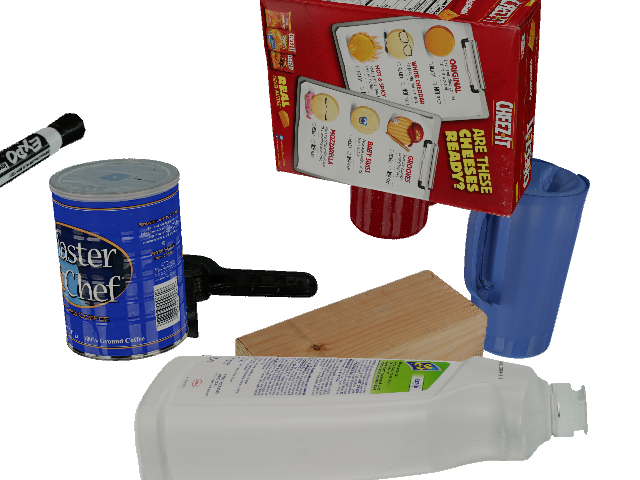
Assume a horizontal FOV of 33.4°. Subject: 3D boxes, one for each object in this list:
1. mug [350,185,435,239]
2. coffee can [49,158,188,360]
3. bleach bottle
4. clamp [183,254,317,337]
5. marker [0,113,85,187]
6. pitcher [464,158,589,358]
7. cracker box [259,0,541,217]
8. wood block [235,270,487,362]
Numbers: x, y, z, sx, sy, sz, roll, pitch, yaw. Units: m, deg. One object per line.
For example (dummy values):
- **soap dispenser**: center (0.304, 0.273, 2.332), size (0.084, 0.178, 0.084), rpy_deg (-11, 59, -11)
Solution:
- **mug**: center (0.084, -0.057, 1.100), size (0.117, 0.081, 0.093), rpy_deg (-10, 35, -19)
- **coffee can**: center (-0.163, 0.013, 0.873), size (0.103, 0.140, 0.103), rpy_deg (-1, 19, 0)
- **bleach bottle**: center (0.027, 0.105, 0.624), size (0.251, 0.068, 0.102), rpy_deg (-3, 17, 10)
- **clamp**: center (-0.131, 0.046, 1.071), size (0.210, 0.036, 0.164), rpy_deg (12, 21, 37)
- **marker**: center (-0.182, -0.051, 0.648), size (0.020, 0.020, 0.121), rpy_deg (0, 26, 27)
- **pitcher**: center (0.248, 0.026, 1.355), size (0.149, 0.243, 0.145), rpy_deg (5, 24, 1)
- **cracker box**: center (0.064, -0.122, 0.865), size (0.214, 0.164, 0.072), rpy_deg (12, 38, 23)
- **wood block**: center (0.036, 0.110, 0.941), size (0.205, 0.090, 0.091), rpy_deg (-18, 36, -28)
